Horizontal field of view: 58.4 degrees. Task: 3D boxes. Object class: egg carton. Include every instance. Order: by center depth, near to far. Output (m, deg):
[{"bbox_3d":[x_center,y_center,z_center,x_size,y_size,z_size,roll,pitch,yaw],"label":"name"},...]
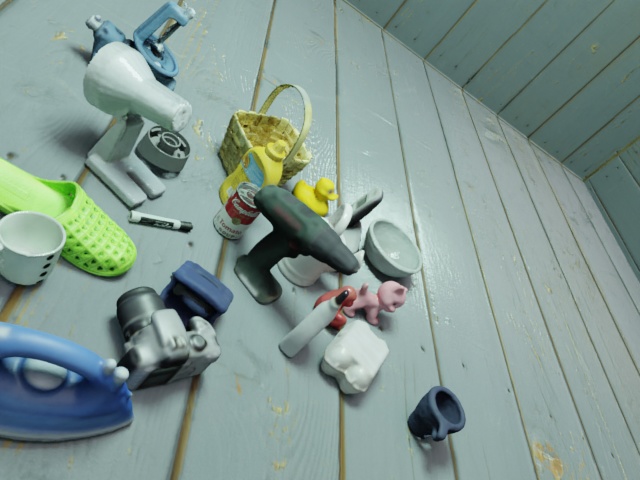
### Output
[{"bbox_3d":[0.068,0.221,1.095,0.107,0.069,0.150,45,33,2],"label":"egg carton"}]

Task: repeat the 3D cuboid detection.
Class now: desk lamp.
[{"bbox_3d":[-0.327,-0.206,1.010,0.203,0.213,0.118,44,33,1],"label":"desk lamp"}]

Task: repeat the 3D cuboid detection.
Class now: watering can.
[{"bbox_3d":[0.011,0.003,1.160,0.173,0.193,0.101,21,39,-30],"label":"watering can"}]

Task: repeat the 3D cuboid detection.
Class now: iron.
[{"bbox_3d":[-0.321,0.158,0.683,0.259,0.141,0.118,23,38,-28],"label":"iron"}]

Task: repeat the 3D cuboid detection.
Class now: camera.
[{"bbox_3d":[-0.231,0.133,0.844,0.144,0.100,0.136,-1,54,-47],"label":"camera"}]

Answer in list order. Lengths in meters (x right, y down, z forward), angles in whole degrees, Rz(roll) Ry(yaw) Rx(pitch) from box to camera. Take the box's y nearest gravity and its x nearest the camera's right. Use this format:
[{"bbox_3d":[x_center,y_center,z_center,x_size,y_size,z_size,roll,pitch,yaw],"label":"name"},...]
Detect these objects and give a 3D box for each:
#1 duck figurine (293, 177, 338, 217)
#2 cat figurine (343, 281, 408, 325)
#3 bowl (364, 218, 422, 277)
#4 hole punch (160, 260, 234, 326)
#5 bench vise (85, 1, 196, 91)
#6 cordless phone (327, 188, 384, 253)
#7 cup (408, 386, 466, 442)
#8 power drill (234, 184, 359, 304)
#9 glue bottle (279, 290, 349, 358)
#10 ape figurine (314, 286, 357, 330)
[{"bbox_3d":[-0.005,-0.116,1.371,0.105,0.086,0.077,37,34,-11],"label":"duck figurine"},{"bbox_3d":[0.128,0.121,1.225,0.128,0.117,0.067,21,40,-31],"label":"cat figurine"},{"bbox_3d":[0.166,0.031,1.403,0.168,0.074,0.167,28,36,-23],"label":"bowl"},{"bbox_3d":[-0.198,0.082,0.944,0.109,0.091,0.101,39,33,-8],"label":"hole punch"},{"bbox_3d":[-0.367,-0.416,1.192,0.208,0.219,0.121,8,47,-42],"label":"bench vise"},{"bbox_3d":[0.068,-0.032,1.267,0.094,0.184,0.147,32,35,-18],"label":"cordless phone"},{"bbox_3d":[0.212,0.348,1.087,0.092,0.094,0.118,39,33,-7],"label":"cup"},{"bbox_3d":[-0.058,0.022,1.052,0.229,0.208,0.076,50,34,9],"label":"power drill"},{"bbox_3d":[-0.002,0.140,1.015,0.037,0.173,0.078,45,33,2],"label":"glue bottle"},{"bbox_3d":[0.039,0.127,1.146,0.076,0.092,0.078,36,34,-13],"label":"ape figurine"}]
